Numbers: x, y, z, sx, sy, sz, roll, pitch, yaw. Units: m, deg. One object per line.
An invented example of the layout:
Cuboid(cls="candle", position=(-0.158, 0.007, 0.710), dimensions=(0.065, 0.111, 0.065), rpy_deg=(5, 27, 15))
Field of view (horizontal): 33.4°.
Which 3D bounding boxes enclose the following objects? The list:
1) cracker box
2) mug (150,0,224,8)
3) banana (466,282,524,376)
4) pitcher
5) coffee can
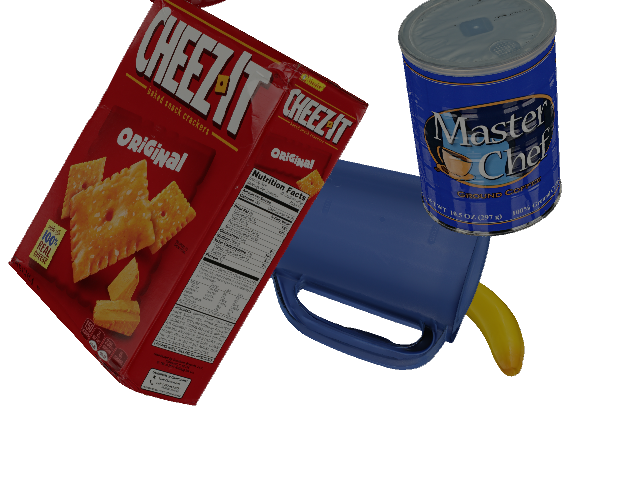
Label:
Cuboid(cls="cracker box", position=(-0.091, -0.032, 0.668), dimensions=(0.072, 0.214, 0.164), rpy_deg=(23, 9, -46))
Cuboid(cls="mug", position=(-0.111, -0.225, 0.794), dimensions=(0.117, 0.081, 0.093), rpy_deg=(0, 40, 4))
Cuboid(cls="banana", position=(0.158, 0.076, 1.120), dimensions=(0.069, 0.037, 0.198), rpy_deg=(-38, 40, -14))
Cuboid(cls="pitcher", position=(0.018, 0.001, 0.912), dimensions=(0.243, 0.145, 0.149), rpy_deg=(16, 20, 12))
Cuboid(cls="coffee can", position=(0.113, -0.089, 0.739), dimensions=(0.103, 0.140, 0.103), rpy_deg=(-8, 40, 6))
